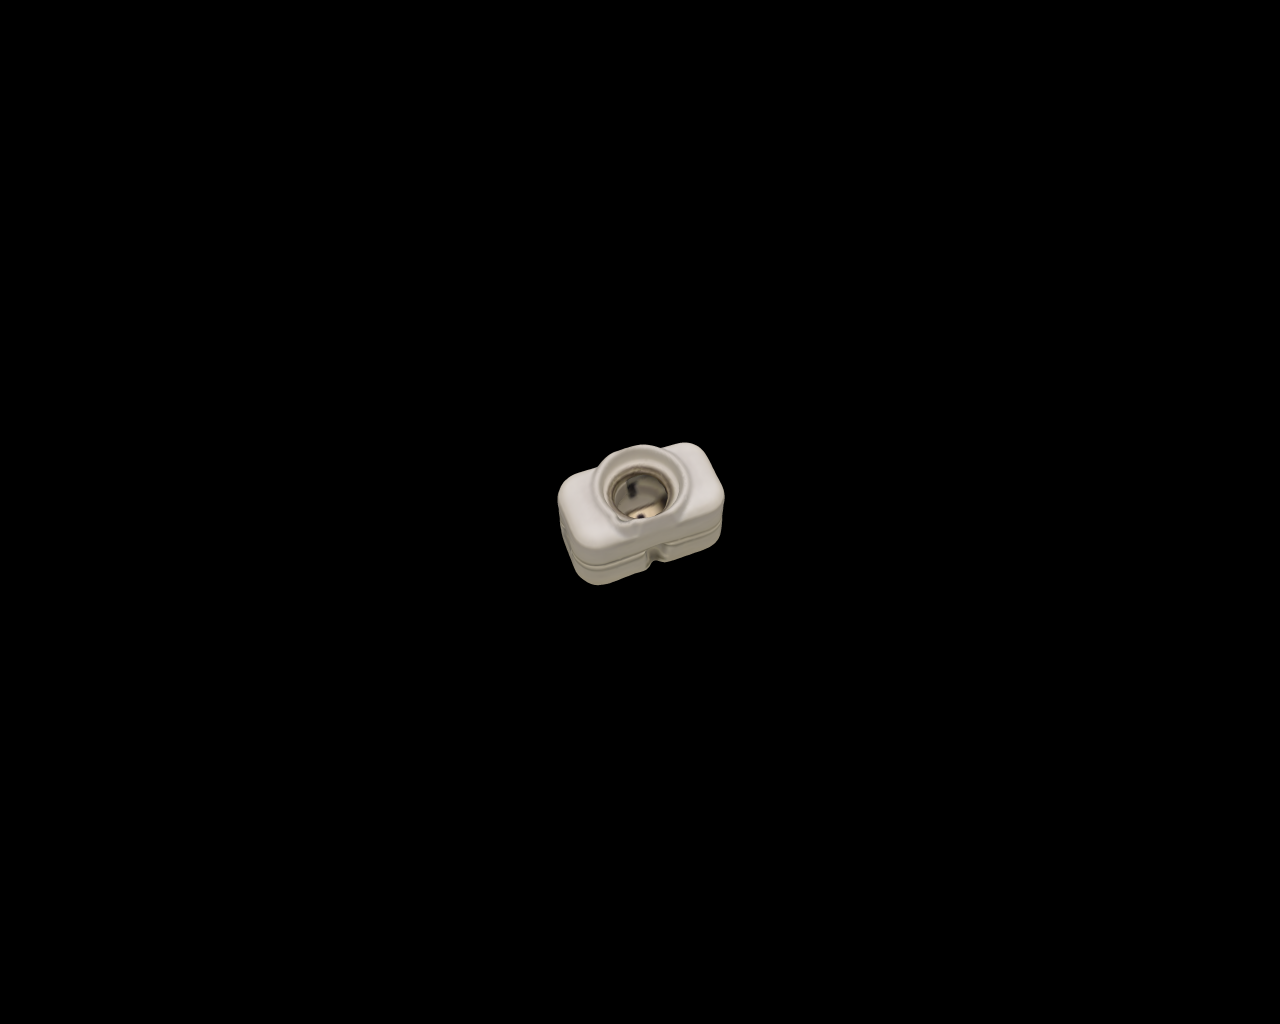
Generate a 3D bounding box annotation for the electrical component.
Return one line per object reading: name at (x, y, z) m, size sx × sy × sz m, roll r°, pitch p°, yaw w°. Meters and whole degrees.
electrical component at (0.001, -0.003, 0.650) m, size 0.095 × 0.054 × 0.059 m, roll -18°, pitch -28°, yaw -10°
